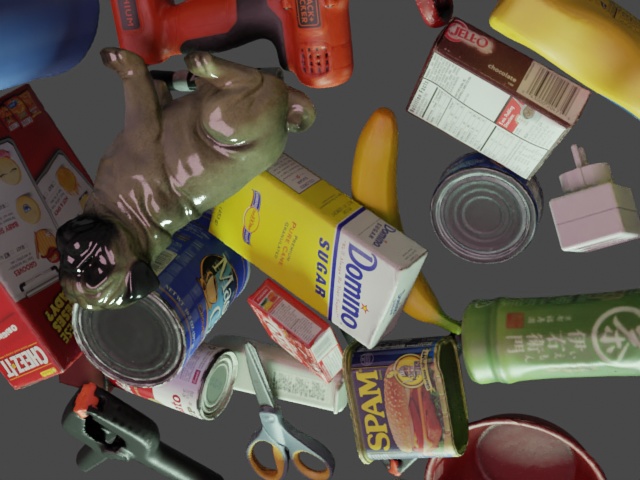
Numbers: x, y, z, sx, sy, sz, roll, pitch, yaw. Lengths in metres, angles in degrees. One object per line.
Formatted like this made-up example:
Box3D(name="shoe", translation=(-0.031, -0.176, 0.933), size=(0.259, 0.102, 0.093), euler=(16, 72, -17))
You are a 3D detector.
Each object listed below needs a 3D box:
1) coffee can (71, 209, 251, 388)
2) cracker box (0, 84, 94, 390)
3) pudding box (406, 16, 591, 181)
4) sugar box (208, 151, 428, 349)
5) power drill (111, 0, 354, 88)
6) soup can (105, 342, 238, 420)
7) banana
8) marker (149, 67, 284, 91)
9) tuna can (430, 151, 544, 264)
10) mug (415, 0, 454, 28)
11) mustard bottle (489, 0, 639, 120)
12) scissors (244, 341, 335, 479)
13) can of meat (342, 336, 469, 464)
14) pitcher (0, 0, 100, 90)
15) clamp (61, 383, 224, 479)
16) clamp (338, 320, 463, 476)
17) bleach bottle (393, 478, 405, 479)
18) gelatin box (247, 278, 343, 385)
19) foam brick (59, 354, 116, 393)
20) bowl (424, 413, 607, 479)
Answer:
Box3D(name="coffee can", translation=(-0.132, 0.045, 0.909), size=(0.103, 0.140, 0.103), euler=(9, 119, 16))
Box3D(name="cracker box", translation=(-0.258, -0.006, 0.917), size=(0.072, 0.164, 0.213), euler=(-22, 107, 31))
Box3D(name="pudding box", translation=(0.125, -0.100, 0.774), size=(0.113, 0.039, 0.090), euler=(32, 157, 4))
Box3D(name="sugar box", translation=(-0.006, 0.001, 0.866), size=(0.176, 0.048, 0.093), euler=(36, 133, 20))
Box3D(name="power drill", translation=(-0.069, -0.204, 0.804), size=(0.188, 0.057, 0.184), euler=(1, 111, 21))
Box3D(name="soup can", translation=(-0.133, 0.115, 0.962), size=(0.102, 0.068, 0.068), euler=(16, 121, 22))
Box3D(name="banana", translation=(0.061, -0.011, 0.867), size=(0.070, 0.037, 0.198), euler=(-11, 110, 31))
Box3D(name="marker", translation=(-0.088, -0.131, 0.872), size=(0.121, 0.020, 0.020), euler=(2, 117, 20))
Box3D(name="tuna can", translation=(0.130, -0.025, 0.837), size=(0.086, 0.033, 0.086), euler=(9, 119, 16))
Box3D(name="mug", translation=(0.069, -0.204, 0.737), size=(0.093, 0.081, 0.117), euler=(-5, 114, 23))
Box3D(name="mustard bottle", translation=(0.208, -0.120, 0.720), size=(0.191, 0.096, 0.058), euler=(34, 117, 1))
Box3D(name="scissors", translation=(-0.027, 0.167, 0.979), size=(0.096, 0.016, 0.202), euler=(14, 137, 6))
Box3D(name="can of meat", translation=(0.073, 0.131, 0.879), size=(0.084, 0.057, 0.102), euler=(-7, 98, 24))
Box3D(name="pitcher", translation=(-0.289, -0.157, 0.801), size=(0.145, 0.242, 0.149), euler=(15, 115, 16))
Box3D(name="clamp", translation=(-0.180, 0.195, 1.023), size=(0.164, 0.036, 0.210), euler=(10, 150, 10))
Box3D(name="clamp", translation=(0.062, 0.128, 0.942), size=(0.120, 0.039, 0.171), euler=(21, 119, 22))
Box3D(name="bleach bottle", translation=(0.006, 0.274, 1.026), size=(0.251, 0.068, 0.102), euler=(-22, 109, 26))
Box3D(name="gelatin box", translation=(-0.019, 0.079, 0.910), size=(0.073, 0.030, 0.089), euler=(37, 165, 25))
Box3D(name="foam brick", translation=(-0.204, 0.099, 1.003), size=(0.051, 0.078, 0.053), euler=(13, 119, 17))
Box3D(name="bowl", translation=(0.175, 0.208, 0.930), size=(0.162, 0.055, 0.162), euler=(9, 119, 16))
